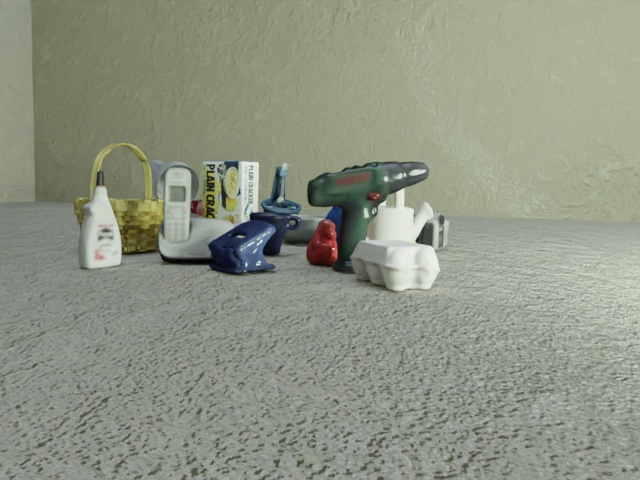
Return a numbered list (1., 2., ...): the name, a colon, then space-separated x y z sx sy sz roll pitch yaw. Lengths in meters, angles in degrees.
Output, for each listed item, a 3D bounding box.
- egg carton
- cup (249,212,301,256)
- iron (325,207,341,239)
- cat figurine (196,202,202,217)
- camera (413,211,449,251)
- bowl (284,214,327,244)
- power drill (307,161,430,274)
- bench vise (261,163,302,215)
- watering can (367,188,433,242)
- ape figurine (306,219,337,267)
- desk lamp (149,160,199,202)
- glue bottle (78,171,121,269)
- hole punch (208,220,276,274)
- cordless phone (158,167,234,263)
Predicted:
1. egg carton: 0.122 0.039 0.940 0.107 0.069 0.150 -1 6 -26
2. cup: -0.099 -0.013 1.271 0.117 0.095 0.092 3 6 12
3. iron: 0.092 -0.046 1.429 0.118 0.141 0.259 5 6 28
4. cat figurine: -0.354 -0.075 1.713 0.067 0.118 0.128 6 7 34
5. camera: 0.262 -0.030 1.519 0.136 0.101 0.143 4 6 24
6. bowl: -0.052 -0.028 1.545 0.167 0.075 0.167 2 6 0
7. power drill: 0.089 -0.045 1.070 0.230 0.208 0.075 1 6 -7
8. bench vise: -0.136 -0.121 1.720 0.122 0.220 0.206 -3 7 -38
9. watering can: 0.153 -0.049 1.210 0.173 0.194 0.100 -3 8 -41
10. ape figurine: 0.011 0.004 1.145 0.075 0.092 0.078 5 7 32
11. desk lamp: -0.423 -0.111 1.563 0.118 0.213 0.202 -3 7 -39
12. glue bottle: -0.395 -0.037 1.029 0.037 0.173 0.078 5 6 27
13. hole punch: -0.141 0.011 1.035 0.101 0.091 0.108 -4 8 -43
14. cordless phone: -0.242 -0.048 1.124 0.148 0.185 0.094 0 6 -13
